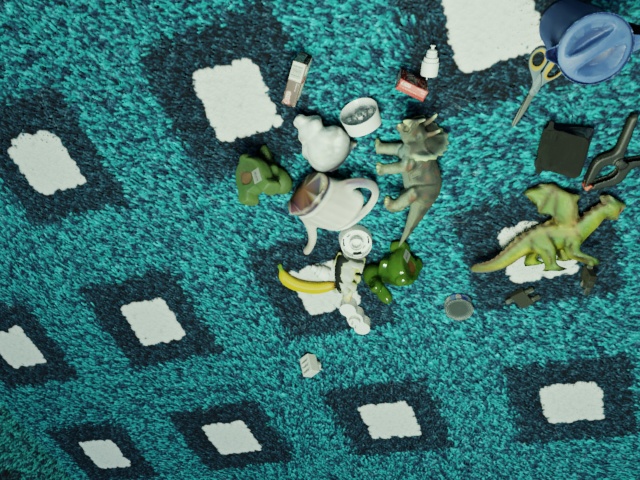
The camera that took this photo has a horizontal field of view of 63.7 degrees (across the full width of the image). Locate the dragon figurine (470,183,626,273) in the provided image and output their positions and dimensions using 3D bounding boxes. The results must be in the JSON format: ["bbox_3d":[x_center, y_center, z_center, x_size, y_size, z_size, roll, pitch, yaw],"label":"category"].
[{"bbox_3d":[0.604,-0.036,1.386,0.409,0.124,0.240,-8,103,13],"label":"dragon figurine"}]

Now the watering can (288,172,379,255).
[{"bbox_3d":[0.004,-0.072,1.437,0.222,0.106,0.342,23,131,-37],"label":"watering can"}]

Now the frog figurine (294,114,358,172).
[{"bbox_3d":[-0.001,-0.258,1.327,0.157,0.125,0.136,39,149,-26],"label":"frog figurine"}]
